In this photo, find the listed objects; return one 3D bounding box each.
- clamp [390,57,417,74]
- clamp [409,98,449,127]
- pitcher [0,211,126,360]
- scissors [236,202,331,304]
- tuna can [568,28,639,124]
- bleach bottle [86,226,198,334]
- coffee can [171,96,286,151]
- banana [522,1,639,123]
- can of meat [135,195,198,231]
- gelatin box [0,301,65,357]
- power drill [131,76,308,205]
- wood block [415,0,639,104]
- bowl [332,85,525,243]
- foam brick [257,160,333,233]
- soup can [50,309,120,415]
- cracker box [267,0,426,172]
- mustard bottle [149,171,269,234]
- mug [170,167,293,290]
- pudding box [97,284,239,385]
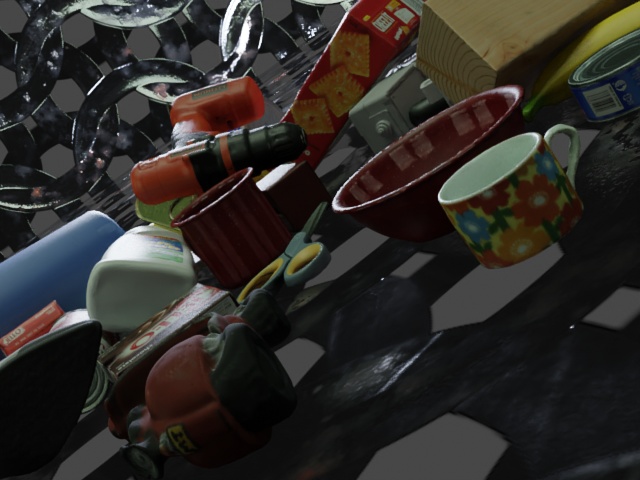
[{"bbox_3d":[0.108,-0.198,1.294,0.120,0.039,0.172,-45,16,-28],"label":"clamp"},{"bbox_3d":[0.197,-0.184,1.037,0.210,0.036,0.164,-23,17,34],"label":"clamp"},{"bbox_3d":[-0.330,0.077,1.246,0.242,0.145,0.149,-38,25,-29],"label":"pitcher"},{"bbox_3d":[-0.006,0.001,0.930,0.096,0.016,0.201,-22,18,39],"label":"scissors"},{"bbox_3d":[0.222,-0.120,0.761,0.086,0.033,0.086,-32,13,8],"label":"tuna can"},{"bbox_3d":[-0.176,0.027,1.063,0.102,0.068,0.251,5,11,-11],"label":"bleach bottle"},{"bbox_3d":[-0.115,-0.116,1.414,0.141,0.103,0.102,-26,16,35],"label":"coffee can"},{"bbox_3d":[0.243,-0.154,0.832,0.198,0.037,0.069,-32,33,20],"label":"banana"},{"bbox_3d":[-0.140,-0.038,1.185,0.102,0.057,0.083,15,2,44],"label":"can of meat"},{"bbox_3d":[-0.296,0.110,1.129,0.073,0.030,0.089,-37,-20,-18],"label":"gelatin box"},{"bbox_3d":[-0.101,-0.112,1.126,0.184,0.057,0.187,-14,27,8],"label":"power drill"},{"bbox_3d":[0.190,-0.196,0.896,0.206,0.091,0.090,-35,-20,-15],"label":"wood block"},{"bbox_3d":[0.090,-0.046,0.775,0.162,0.055,0.162,-33,13,8],"label":"bowl"},{"bbox_3d":[-0.031,-0.042,1.062,0.051,0.053,0.078,-39,12,-16],"label":"foam brick"},{"bbox_3d":[-0.216,0.108,0.953,0.068,0.068,0.102,-34,13,2],"label":"soup can"},{"bbox_3d":[0.026,-0.178,1.203,0.214,0.072,0.164,-53,1,34],"label":"cracker box"},{"bbox_3d":[-0.141,-0.039,1.305,0.192,0.058,0.096,-33,12,8],"label":"mustard bottle"},{"bbox_3d":[-0.086,-0.005,1.001,0.117,0.081,0.093,-21,19,45],"label":"mug"},{"bbox_3d":[-0.121,0.083,0.871,0.113,0.039,0.090,-39,14,-16],"label":"pudding box"}]
